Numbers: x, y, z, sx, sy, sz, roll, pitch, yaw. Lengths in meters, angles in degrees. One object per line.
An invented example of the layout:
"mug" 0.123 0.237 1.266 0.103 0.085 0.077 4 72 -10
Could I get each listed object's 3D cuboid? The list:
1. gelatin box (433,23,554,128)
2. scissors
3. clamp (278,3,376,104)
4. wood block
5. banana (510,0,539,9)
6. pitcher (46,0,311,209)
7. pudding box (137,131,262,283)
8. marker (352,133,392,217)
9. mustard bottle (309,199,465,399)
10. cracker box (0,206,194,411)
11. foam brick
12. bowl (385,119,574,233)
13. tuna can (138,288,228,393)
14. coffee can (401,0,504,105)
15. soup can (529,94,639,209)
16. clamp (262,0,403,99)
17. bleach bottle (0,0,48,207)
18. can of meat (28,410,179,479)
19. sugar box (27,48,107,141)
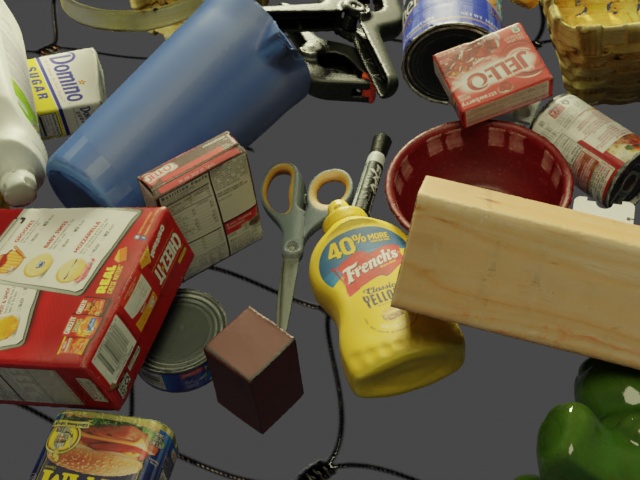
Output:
"gelatin box" 0.157 -0.150 0.968 0.089 0.030 0.073 -21 58 0
"scissors" -0.006 0.001 0.954 0.096 0.016 0.202 -11 49 -2
"clamp" -0.009 -0.193 1.108 0.171 0.039 0.120 23 55 15
"wood block" 0.166 0.023 0.790 0.206 0.090 0.090 14 14 7
"banana" 0.159 -0.303 1.185 0.198 0.037 0.069 19 72 24
"pitcher" -0.136 -0.107 0.992 0.145 0.149 0.242 33 66 22
"pudding box" -0.101 -0.028 0.926 0.090 0.113 0.039 -29 48 -18
"marker" 0.047 -0.055 0.993 0.020 0.020 0.121 8 51 13
"mustard bottle" 0.043 0.037 0.888 0.096 0.058 0.192 -17 49 -7
"cracker box" -0.231 0.053 0.876 0.214 0.072 0.164 -1 48 25
"foam brick" -0.050 0.103 0.831 0.053 0.078 0.051 32 59 28
"bowl" 0.139 -0.033 0.938 0.162 0.055 0.162 -4 49 4
"tuna can" -0.116 0.083 0.885 0.086 0.034 0.086 -4 49 4
"coffee can" 0.133 -0.220 1.069 0.103 0.103 0.140 -1 49 6
"soup can" 0.244 -0.078 0.955 0.068 0.068 0.102 -33 52 -20
"clamp" 0.022 -0.227 1.094 0.164 0.036 0.209 24 38 1
"bleach bottle" -0.302 -0.132 0.992 0.068 0.102 0.251 -25 52 1
"can of meat" -0.164 0.178 0.795 0.102 0.057 0.084 6 48 13
"sugar box" -0.310 -0.142 1.097 0.176 0.048 0.093 -14 49 -3
